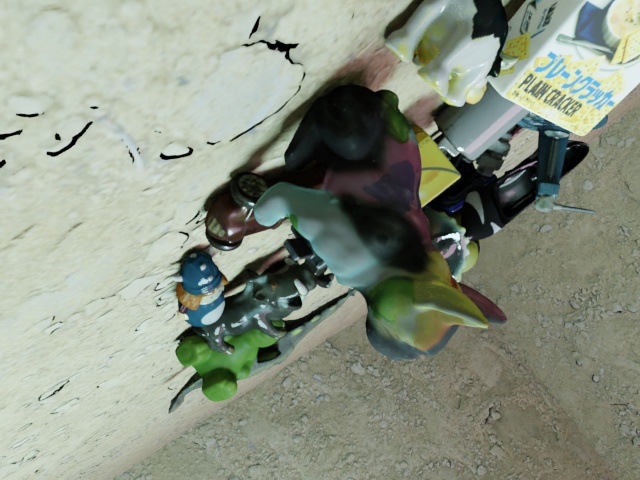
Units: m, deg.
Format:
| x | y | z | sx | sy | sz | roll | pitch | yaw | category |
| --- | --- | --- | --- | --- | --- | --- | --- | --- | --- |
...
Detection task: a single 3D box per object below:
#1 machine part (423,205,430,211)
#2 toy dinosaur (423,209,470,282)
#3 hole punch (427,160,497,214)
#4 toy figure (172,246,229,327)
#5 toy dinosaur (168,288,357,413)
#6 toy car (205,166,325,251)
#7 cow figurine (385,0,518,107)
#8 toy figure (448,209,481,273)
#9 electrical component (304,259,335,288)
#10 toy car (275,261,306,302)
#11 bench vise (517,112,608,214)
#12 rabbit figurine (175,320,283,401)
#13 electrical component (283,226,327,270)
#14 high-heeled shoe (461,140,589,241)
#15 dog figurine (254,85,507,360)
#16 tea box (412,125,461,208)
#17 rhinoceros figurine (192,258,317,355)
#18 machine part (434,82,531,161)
| x | y | z | sx | sy | sz | roll | pitch | yaw | category |
| --- | --- | --- | --- | --- | --- | --- | --- | --- | --- |
| 0.254 | -0.039 | 1.094 | 0.179 | 0.056 | 0.179 | -36 | 136 | -45 | machine part |
| 0.135 | 0.025 | 0.910 | 0.131 | 0.192 | 0.404 | -32 | 165 | -8 | toy dinosaur |
| 0.245 | -0.102 | 0.974 | 0.142 | 0.092 | 0.115 | -39 | 171 | -4 | hole punch |
| -0.140 | 0.060 | 0.639 | 0.154 | 0.058 | 0.064 | 116 | -8 | -61 | toy figure |
| -0.114 | 0.215 | 1.083 | 0.471 | 0.105 | 0.198 | -34 | 174 | -2 | toy dinosaur |
| -0.030 | -0.042 | 0.562 | 0.202 | 0.053 | 0.089 | -21 | 158 | -43 | toy car |
| 0.131 | -0.174 | 0.478 | 0.098 | 0.068 | 0.167 | -48 | 164 | 23 | cow figurine |
| 0.255 | -0.014 | 0.963 | 0.089 | 0.082 | 0.180 | -11 | -154 | 44 | toy figure |
| 0.010 | 0.024 | 0.844 | 0.078 | 0.045 | 0.102 | 4 | 107 | -77 | electrical component |
| -0.061 | 0.086 | 0.926 | 0.073 | 0.056 | 0.201 | -33 | 167 | -13 | toy car |
| 0.336 | -0.155 | 0.768 | 0.223 | 0.129 | 0.240 | 26 | 73 | -75 | bench vise |
| -0.123 | 0.170 | 0.903 | 0.170 | 0.121 | 0.159 | -33 | 179 | 20 | rabbit figurine |
| -0.002 | -0.002 | 0.730 | 0.048 | 0.075 | 0.119 | -40 | 164 | 20 | electrical component |
| 0.322 | -0.077 | 0.837 | 0.145 | 0.086 | 0.249 | -14 | -154 | 47 | high-heeled shoe |
| 0.068 | -0.010 | 0.455 | 0.191 | 0.219 | 0.108 | -59 | 154 | 9 | dog figurine |
| 0.079 | -0.060 | 0.667 | 0.169 | 0.068 | 0.098 | -38 | -167 | 12 | tea box |
| -0.094 | 0.091 | 0.790 | 0.190 | 0.073 | 0.111 | -23 | 129 | 0 | rhinoceros figurine |
| 0.230 | -0.182 | 0.668 | 0.243 | 0.079 | 0.079 | -41 | 166 | 26 | machine part |
